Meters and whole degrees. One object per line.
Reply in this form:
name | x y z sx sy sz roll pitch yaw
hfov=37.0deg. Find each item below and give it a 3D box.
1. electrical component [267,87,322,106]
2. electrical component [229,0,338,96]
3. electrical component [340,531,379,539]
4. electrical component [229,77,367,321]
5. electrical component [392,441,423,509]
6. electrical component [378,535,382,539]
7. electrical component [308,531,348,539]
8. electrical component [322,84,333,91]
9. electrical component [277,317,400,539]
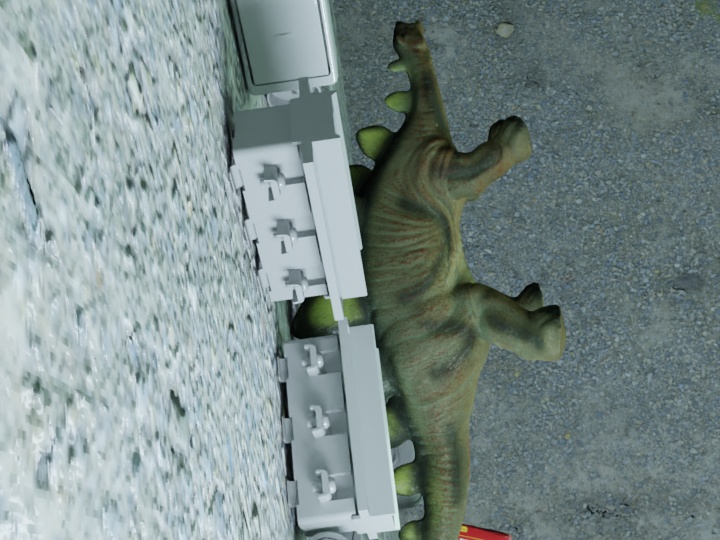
electrical component | -0.053 -0.157 0.875 0.079 0.044 0.077 80 3 -57
electrical component | -0.050 -0.159 0.717 0.061 0.062 0.096 -95 176 -56
electrical component | -0.011 0.195 0.755 0.065 0.044 0.044 67 15 -65
electrical component | -0.035 -0.038 0.629 0.078 0.063 0.121 -96 177 -46
electrical component | 0.014 0.170 1.020 0.057 0.078 0.113 74 8 -55
electrical component | 0.013 0.279 1.008 0.035 0.035 0.061 71 -6 -80
electrical component | -0.015 0.188 0.659 0.065 0.044 0.044 72 9 -51
electrical component | -0.051 -0.170 0.947 0.083 0.047 0.075 80 3 -48
electrical component | -0.014 0.102 0.677 0.078 0.063 0.121 78 5 -64
